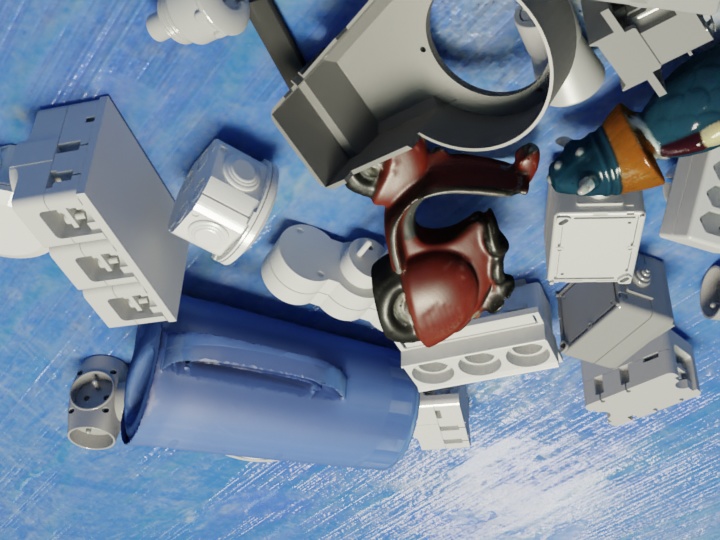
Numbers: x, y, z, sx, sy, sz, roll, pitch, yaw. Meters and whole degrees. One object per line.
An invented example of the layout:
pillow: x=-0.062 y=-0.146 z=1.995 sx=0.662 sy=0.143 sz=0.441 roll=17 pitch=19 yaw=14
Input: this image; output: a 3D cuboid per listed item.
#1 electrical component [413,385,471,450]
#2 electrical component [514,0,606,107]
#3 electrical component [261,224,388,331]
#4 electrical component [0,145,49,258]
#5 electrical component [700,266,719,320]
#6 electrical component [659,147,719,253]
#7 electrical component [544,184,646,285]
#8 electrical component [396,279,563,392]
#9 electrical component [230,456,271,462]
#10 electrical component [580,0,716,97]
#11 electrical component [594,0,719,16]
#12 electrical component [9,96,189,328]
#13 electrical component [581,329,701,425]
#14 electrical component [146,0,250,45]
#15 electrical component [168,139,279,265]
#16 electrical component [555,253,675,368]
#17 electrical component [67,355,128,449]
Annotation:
electrical component: x=0.071 y=0.128 z=1.010 sx=0.056 sy=0.050 sz=0.089 roll=-5 pitch=143 yaw=10
electrical component: x=0.120 y=-0.138 z=0.658 sx=0.044 sy=0.044 sz=0.065 roll=-15 pitch=136 yaw=21
electrical component: x=0.000 y=0.000 z=0.840 sx=0.138 sy=0.052 sz=0.073 roll=18 pitch=141 yaw=-20
electrical component: x=-0.257 y=-0.049 z=0.789 sx=0.080 sy=0.051 sz=0.080 roll=2 pitch=143 yaw=1
electrical component: x=0.320 y=0.023 z=0.861 sx=0.081 sy=0.043 sz=0.043 roll=8 pitch=143 yaw=-7
electrical component: x=0.235 y=-0.057 z=0.740 sx=0.047 sy=0.083 sz=0.076 roll=14 pitch=180 yaw=-16
electrical component: x=0.166 y=-0.041 z=0.769 sx=0.062 sy=0.061 sz=0.096 roll=-1 pitch=144 yaw=5
electrical component: x=0.099 y=0.055 z=0.899 sx=0.121 sy=0.063 sz=0.078 roll=-13 pitch=141 yaw=19
electrical component: x=-0.099 y=0.147 z=1.037 sx=0.108 sy=0.060 sz=0.108 roll=2 pitch=143 yaw=1
electrical component: x=0.172 y=-0.148 z=0.641 sx=0.064 sy=0.042 sz=0.081 roll=-26 pitch=136 yaw=27
electrical component: x=0.155 y=-0.185 z=0.566 sx=0.100 sy=0.048 sz=0.099 roll=12 pitch=146 yaw=16
electrical component: x=-0.183 y=-0.036 z=0.770 sx=0.062 sy=0.089 sz=0.150 roll=-8 pitch=142 yaw=13
electrical component: x=0.245 y=0.090 z=0.946 sx=0.089 sy=0.055 sz=0.050 roll=-30 pitch=133 yaw=36
electrical component: x=-0.101 y=-0.155 z=0.644 sx=0.062 sy=0.048 sz=0.048 roll=-16 pitch=140 yaw=33
electrical component: x=-0.096 y=-0.048 z=0.759 sx=0.051 sy=0.080 sz=0.080 roll=28 pitch=137 yaw=-22
electrical component: x=0.209 y=0.028 z=0.859 sx=0.061 sy=0.061 sz=0.096 roll=17 pitch=141 yaw=-18
electrical component: x=-0.225 y=0.122 z=0.996 sx=0.079 sy=0.077 sz=0.044 roll=-2 pitch=143 yaw=6
